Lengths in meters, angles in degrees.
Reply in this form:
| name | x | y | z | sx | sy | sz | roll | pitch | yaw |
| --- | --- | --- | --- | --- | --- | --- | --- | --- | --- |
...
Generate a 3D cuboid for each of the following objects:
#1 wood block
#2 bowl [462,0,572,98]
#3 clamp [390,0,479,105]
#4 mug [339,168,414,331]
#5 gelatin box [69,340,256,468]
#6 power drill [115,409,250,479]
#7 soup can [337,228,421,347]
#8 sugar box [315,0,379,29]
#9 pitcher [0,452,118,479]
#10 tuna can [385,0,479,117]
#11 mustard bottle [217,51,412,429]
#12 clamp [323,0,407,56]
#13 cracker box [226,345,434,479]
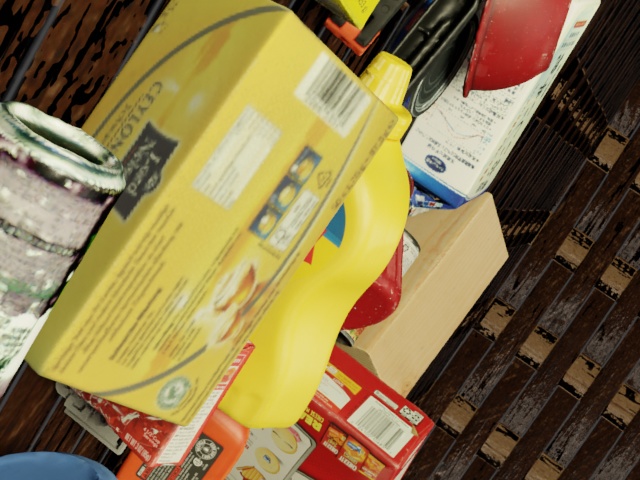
| name | x | y | z | sx | sy | sz | roll | pitch | yaw |
| --- | --- | --- | --- | --- | --- | --- | --- | --- | --- |
| wood block | 0.080 | 0.045 | 1.000 | 0.205 | 0.090 | 0.091 | -49 | 138 | -26 |
| bowl | 0.150 | -0.172 | 0.759 | 0.162 | 0.055 | 0.162 | 18 | 89 | -83 |
| clamp | 0.010 | -0.064 | 0.678 | 0.164 | 0.036 | 0.210 | -28 | 155 | -45 |
| mug | -0.004 | 0.001 | 0.626 | 0.093 | 0.117 | 0.081 | 83 | 10 | -60 |
| gelatin box | -0.086 | 0.056 | 0.526 | 0.073 | 0.089 | 0.030 | -57 | 151 | 9 |
| power drill | -0.079 | 0.124 | 0.721 | 0.185 | 0.057 | 0.187 | -57 | -179 | 19 |
| soup can | 0.030 | 0.030 | 0.901 | 0.102 | 0.068 | 0.068 | -53 | 166 | -12 |
| sugar box | 0.043 | -0.190 | 0.478 | 0.176 | 0.048 | 0.093 | -55 | 166 | 3 |
| pitcher | -0.130 | 0.236 | 0.517 | 0.144 | 0.149 | 0.243 | -43 | 132 | -61 |
| tuna can | 0.075 | -0.130 | 0.749 | 0.086 | 0.034 | 0.086 | -50 | 165 | -19 |
| mustard bottle | -0.008 | -0.006 | 0.535 | 0.058 | 0.096 | 0.192 | 10 | 117 | -46 |
| clamp | 0.067 | -0.175 | 0.562 | 0.171 | 0.039 | 0.120 | -55 | -177 | -7 |
| cracker box | -0.018 | 0.180 | 0.891 | 0.072 | 0.164 | 0.214 | -38 | 158 | -45 |
